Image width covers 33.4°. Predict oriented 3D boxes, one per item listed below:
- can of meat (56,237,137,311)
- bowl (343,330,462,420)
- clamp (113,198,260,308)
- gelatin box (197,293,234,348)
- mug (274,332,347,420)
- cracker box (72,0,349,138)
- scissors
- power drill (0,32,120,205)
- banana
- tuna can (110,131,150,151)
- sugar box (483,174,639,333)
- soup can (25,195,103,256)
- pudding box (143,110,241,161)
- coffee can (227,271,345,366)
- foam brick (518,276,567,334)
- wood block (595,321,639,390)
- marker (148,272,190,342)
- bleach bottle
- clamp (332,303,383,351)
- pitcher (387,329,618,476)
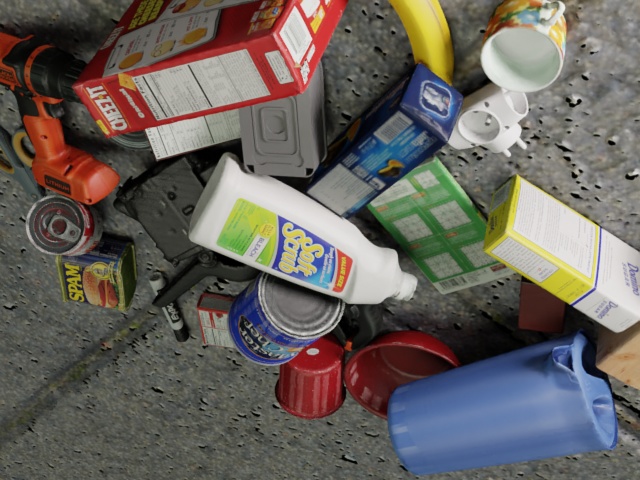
[{"bbox_3d":[-0.279,0.040,1.343,0.084,0.057,0.102,11,136,6],"label":"can of meat"},{"bbox_3d":[0.113,0.162,1.326,0.162,0.055,0.162,10,136,10],"label":"bowl"},{"bbox_3d":[-0.139,0.004,1.270,0.210,0.036,0.164,-9,124,22],"label":"clamp"},{"bbox_3d":[-0.110,0.106,1.369,0.089,0.030,0.073,8,137,13],"label":"gelatin box"},{"bbox_3d":[-0.018,0.160,1.358,0.117,0.093,0.081,39,142,34],"label":"mug"},{"bbox_3d":[-0.096,-0.181,0.977,0.214,0.164,0.072,-9,128,27],"label":"cracker box"},{"bbox_3d":[-0.332,-0.066,1.285,0.096,0.016,0.201,-13,128,30],"label":"scissors"},{"bbox_3d":[-0.277,-0.129,1.139,0.185,0.057,0.187,23,142,33],"label":"power drill"},{"bbox_3d":[0.084,-0.202,0.988,0.070,0.037,0.197,-1,135,46],"label":"banana"},{"bbox_3d":[-0.200,-0.139,1.151,0.086,0.033,0.086,10,136,10],"label":"tuna can"},{"bbox_3d":[0.254,0.015,1.101,0.176,0.093,0.048,33,136,-13],"label":"sugar box"},{"bbox_3d":[-0.296,-0.016,1.246,0.068,0.068,0.102,18,179,1],"label":"soup can"},{"bbox_3d":[-0.131,-0.138,1.099,0.113,0.039,0.090,-13,132,3],"label":"pudding box"},{"bbox_3d":[-0.042,0.081,1.236,0.102,0.102,0.140,28,155,-9],"label":"coffee can"},{"bbox_3d":[0.248,0.058,1.175,0.051,0.053,0.078,6,136,13],"label":"foam brick"},{"bbox_3d":[0.388,0.069,1.110,0.090,0.090,0.206,28,136,-9],"label":"wood block"},{"bbox_3d":[-0.195,0.090,1.390,0.020,0.020,0.121,0,134,19],"label":"marker"},{"bbox_3d":[-0.007,0.001,1.139,0.250,0.068,0.103,23,120,-15],"label":"bleach bottle"},{"bbox_3d":[0.046,0.072,1.266,0.120,0.039,0.171,18,144,30],"label":"clamp"},{"bbox_3d":[0.209,0.199,1.214,0.243,0.144,0.149,-18,92,26],"label":"pitcher"}]
